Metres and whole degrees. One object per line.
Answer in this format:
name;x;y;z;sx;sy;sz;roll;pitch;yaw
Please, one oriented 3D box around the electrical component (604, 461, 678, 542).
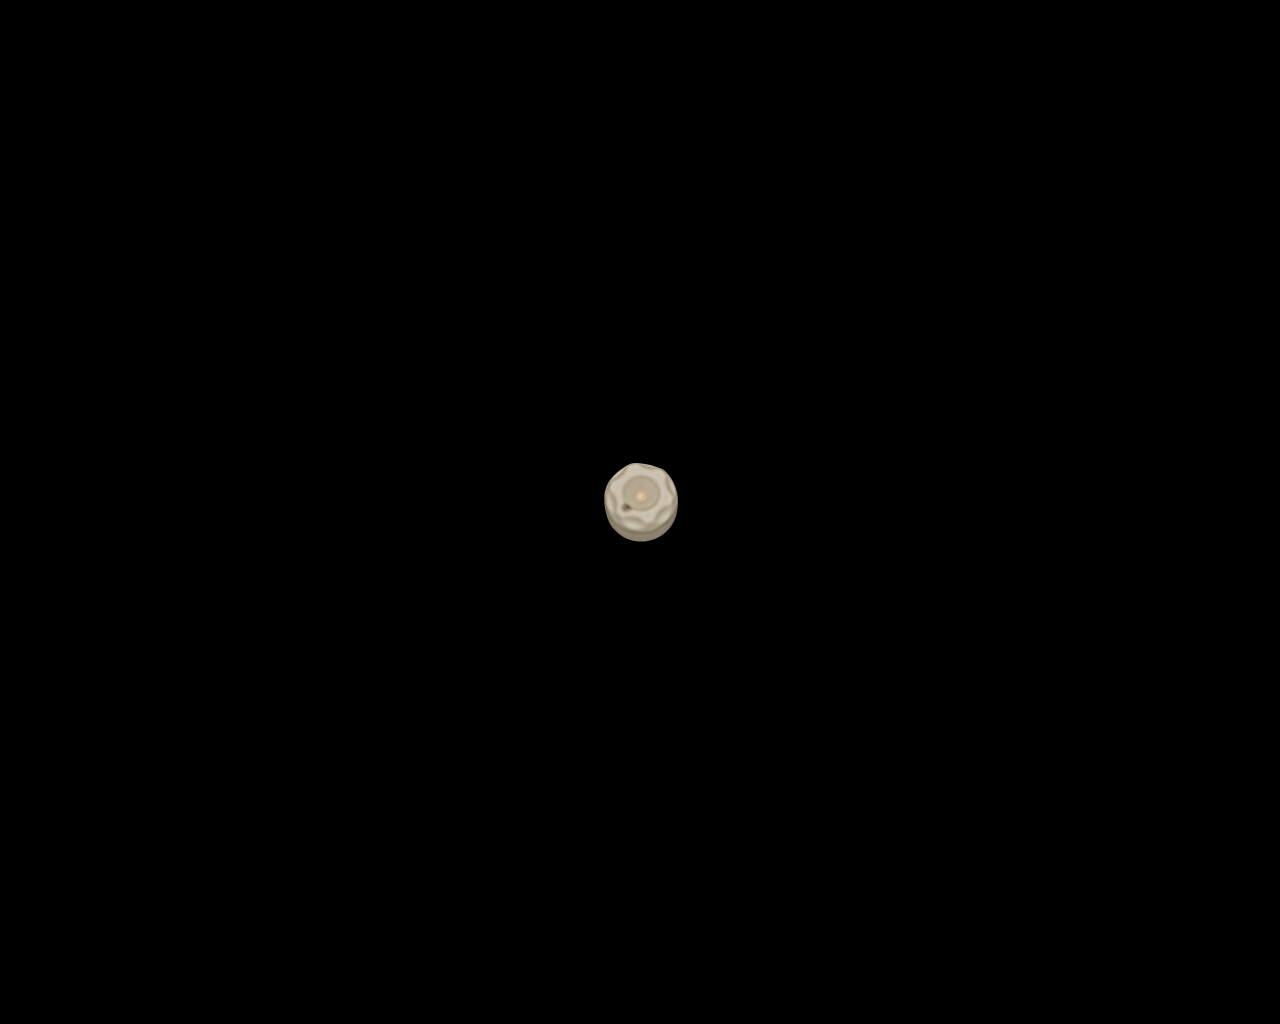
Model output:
electrical component;0.001;-0.003;0.650;0.043;0.043;0.062;0;-17;0
